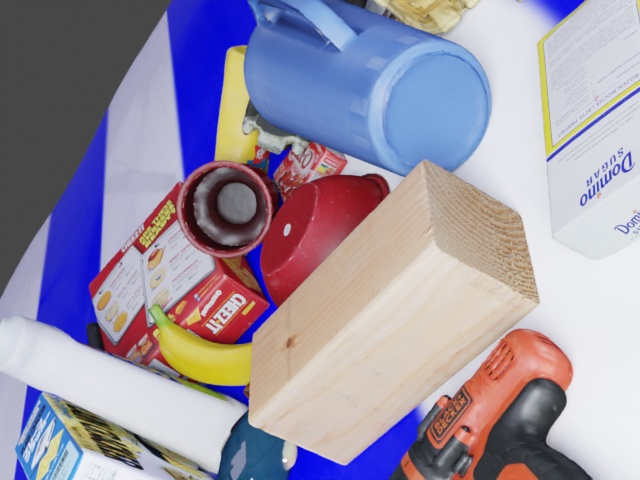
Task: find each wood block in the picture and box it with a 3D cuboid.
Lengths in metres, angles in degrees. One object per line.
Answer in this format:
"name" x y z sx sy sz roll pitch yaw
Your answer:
"wood block" 0.044 0.055 0.738 0.206 0.090 0.091 -46 28 33

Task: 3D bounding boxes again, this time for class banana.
"banana" -0.080 0.100 0.959 0.198 0.069 0.037 2 27 35

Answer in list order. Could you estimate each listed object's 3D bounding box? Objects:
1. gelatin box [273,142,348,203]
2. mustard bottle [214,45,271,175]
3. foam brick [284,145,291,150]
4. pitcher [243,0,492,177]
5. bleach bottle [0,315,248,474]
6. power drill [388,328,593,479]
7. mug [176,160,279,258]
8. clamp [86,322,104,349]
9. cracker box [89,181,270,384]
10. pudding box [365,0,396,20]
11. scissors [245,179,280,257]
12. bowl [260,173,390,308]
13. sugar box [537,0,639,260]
"gelatin box" -0.012 -0.072 1.073 0.073 0.030 0.089 -54 24 17
"mustard bottle" -0.079 -0.105 1.124 0.096 0.058 0.192 -46 -33 -71
"foam brick" -0.039 -0.151 1.192 0.078 0.053 0.051 -54 24 22
"pitcher" 0.031 -0.137 0.892 0.243 0.149 0.145 -144 58 -60
"bleach bottle" -0.188 0.127 0.940 0.103 0.250 0.068 5 69 66
"power drill" 0.091 0.156 0.564 0.184 0.057 0.188 -56 23 13
"mug" -0.076 -0.026 1.042 0.093 0.117 0.081 -56 -2 10
"clamp" -0.230 0.179 1.160 0.210 0.036 0.164 10 74 44
"cracker box" -0.154 0.058 1.121 0.164 0.072 0.214 -48 33 9
"pudding box" 0.065 -0.232 1.080 0.090 0.039 0.113 -57 22 15
"scissors" -0.058 -0.037 1.151 0.202 0.016 0.096 -40 33 42
"bowl" -0.006 0.001 0.949 0.162 0.055 0.162 -47 26 32
"sugar box" 0.183 -0.081 0.653 0.093 0.048 0.176 -40 35 42
